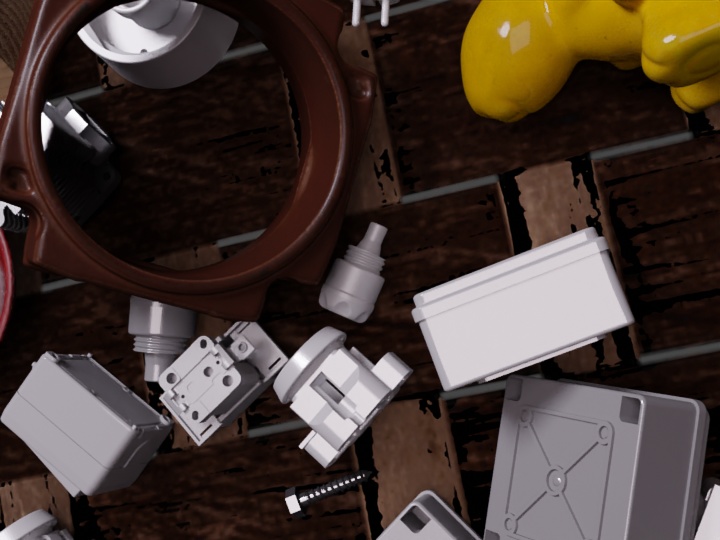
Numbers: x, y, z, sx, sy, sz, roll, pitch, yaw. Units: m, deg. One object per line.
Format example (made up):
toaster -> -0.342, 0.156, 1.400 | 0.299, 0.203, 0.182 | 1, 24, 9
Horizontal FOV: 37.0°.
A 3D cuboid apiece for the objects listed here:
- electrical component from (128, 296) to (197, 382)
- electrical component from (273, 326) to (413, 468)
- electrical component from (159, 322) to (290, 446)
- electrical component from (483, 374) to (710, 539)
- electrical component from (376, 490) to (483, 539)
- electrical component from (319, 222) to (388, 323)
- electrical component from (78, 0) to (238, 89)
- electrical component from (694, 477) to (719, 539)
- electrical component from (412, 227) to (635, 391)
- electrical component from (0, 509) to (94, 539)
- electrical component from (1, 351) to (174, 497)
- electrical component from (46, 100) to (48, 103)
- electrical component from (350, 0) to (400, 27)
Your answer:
electrical component -> -0.128, 0.041, 0.695 | 0.043, 0.043, 0.062 | 3, 87, 14
electrical component -> -0.015, 0.072, 0.657 | 0.057, 0.058, 0.078 | 41, 95, 11
electrical component -> -0.090, 0.068, 0.672 | 0.081, 0.064, 0.042 | -45, 76, 7
electrical component -> 0.127, 0.117, 0.590 | 0.109, 0.056, 0.108 | 3, 83, 57
electrical component -> 0.039, 0.206, 0.631 | 0.109, 0.056, 0.108 | 43, 96, 14
electrical component -> 0.000, 0.000, 0.672 | 0.035, 0.035, 0.061 | 23, 88, 15
electrical component -> -0.140, -0.179, 0.709 | 0.108, 0.060, 0.108 | -1, 85, 14
electrical component -> 0.209, 0.200, 0.588 | 0.089, 0.062, 0.150 | 21, 90, 15
electrical component -> 0.095, 0.024, 0.609 | 0.109, 0.109, 0.056 | -22, 83, 11
electrical component -> -0.210, 0.193, 0.694 | 0.078, 0.058, 0.057 | -39, 80, 8
electrical component -> -0.182, 0.096, 0.693 | 0.096, 0.062, 0.061 | 36, 94, 14
electrical component -> -0.242, -0.101, 0.740 | 0.061, 0.035, 0.035 | -39, 77, 5
electrical component -> 0.009, -0.191, 0.680 | 0.066, 0.047, 0.076 | 2, 85, 14
